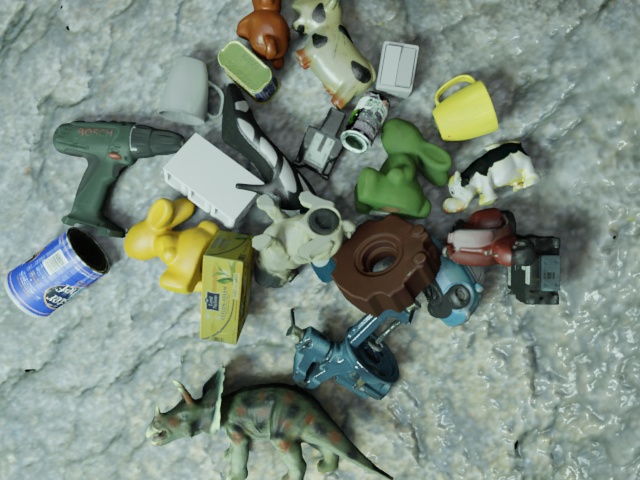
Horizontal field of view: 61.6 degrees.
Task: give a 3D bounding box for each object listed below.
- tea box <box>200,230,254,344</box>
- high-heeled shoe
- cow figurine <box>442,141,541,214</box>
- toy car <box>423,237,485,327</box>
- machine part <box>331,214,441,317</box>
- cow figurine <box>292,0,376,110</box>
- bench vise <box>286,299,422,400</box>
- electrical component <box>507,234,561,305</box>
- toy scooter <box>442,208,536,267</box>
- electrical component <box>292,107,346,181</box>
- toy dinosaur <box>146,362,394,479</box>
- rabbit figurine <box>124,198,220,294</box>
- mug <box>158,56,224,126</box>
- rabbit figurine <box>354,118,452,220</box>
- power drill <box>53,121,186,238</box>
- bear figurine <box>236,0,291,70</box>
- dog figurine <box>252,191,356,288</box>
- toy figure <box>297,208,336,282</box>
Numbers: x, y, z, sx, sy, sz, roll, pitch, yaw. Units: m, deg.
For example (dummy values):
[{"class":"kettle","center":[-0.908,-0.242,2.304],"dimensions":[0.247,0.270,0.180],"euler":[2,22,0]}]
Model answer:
[{"class":"tea box","center":[-0.158,0.081,0.919],"dimensions":[0.068,0.098,0.169],"euler":[9,116,2]},{"class":"high-heeled shoe","center":[-0.088,-0.166,0.929],"dimensions":[0.145,0.086,0.249],"euler":[2,66,-26]},{"class":"cow figurine","center":[0.283,-0.109,0.931],"dimensions":[0.167,0.068,0.098],"euler":[-21,87,0]},{"class":"toy car","center":[0.228,0.063,0.936],"dimensions":[0.103,0.109,0.161],"euler":[-23,76,-20]},{"class":"machine part","center":[0.103,0.037,0.878],"dimensions":[0.179,0.179,0.056],"euler":[-33,132,4]},{"class":"cow figurine","center":[0.021,-0.335,0.922],"dimensions":[0.127,0.085,0.195],"euler":[-38,94,2]},{"class":"bench vise","center":[0.067,0.171,0.921],"dimensions":[0.223,0.129,0.240],"euler":[39,113,-8]},{"class":"electrical component","center":[0.362,0.049,0.905],"dimensions":[0.058,0.134,0.114],"euler":[-2,95,2]},{"class":"toy scooter","center":[0.263,-0.001,0.885],"dimensions":[0.135,0.184,0.075],"euler":[-4,110,6]},{"class":"electrical component","center":[0.006,-0.172,0.949],"dimensions":[0.075,0.048,0.119],"euler":[22,93,0]},{"class":"toy dinosaur","center":[-0.080,0.313,0.928],"dimensions":[0.405,0.131,0.192],"euler":[-2,98,8]},{"class":"rabbit figurine","center":[-0.268,0.006,0.942],"dimensions":[0.173,0.122,0.162],"euler":[13,100,20]},{"class":"mug","center":[-0.221,-0.261,0.942],"dimensions":[0.109,0.081,0.107],"euler":[8,88,-17]},{"class":"rabbit figurine","center":[0.143,-0.128,0.915],"dimensions":[0.159,0.121,0.170],"euler":[8,79,9]},{"class":"power drill","center":[-0.366,-0.110,0.954],"dimensions":[0.232,0.086,0.207],"euler":[13,98,3]},{"class":"bear figurine","center":[-0.110,-0.397,0.910],"dimensions":[0.132,0.120,0.195],"euler":[6,99,6]},{"class":"dog figurine","center":[-0.031,0.018,0.905],"dimensions":[0.172,0.190,0.121],"euler":[11,61,7]},{"class":"toy figure","center":[0.000,-0.004,0.955],"dimensions":[0.064,0.058,0.154],"euler":[-20,92,-6]}]
